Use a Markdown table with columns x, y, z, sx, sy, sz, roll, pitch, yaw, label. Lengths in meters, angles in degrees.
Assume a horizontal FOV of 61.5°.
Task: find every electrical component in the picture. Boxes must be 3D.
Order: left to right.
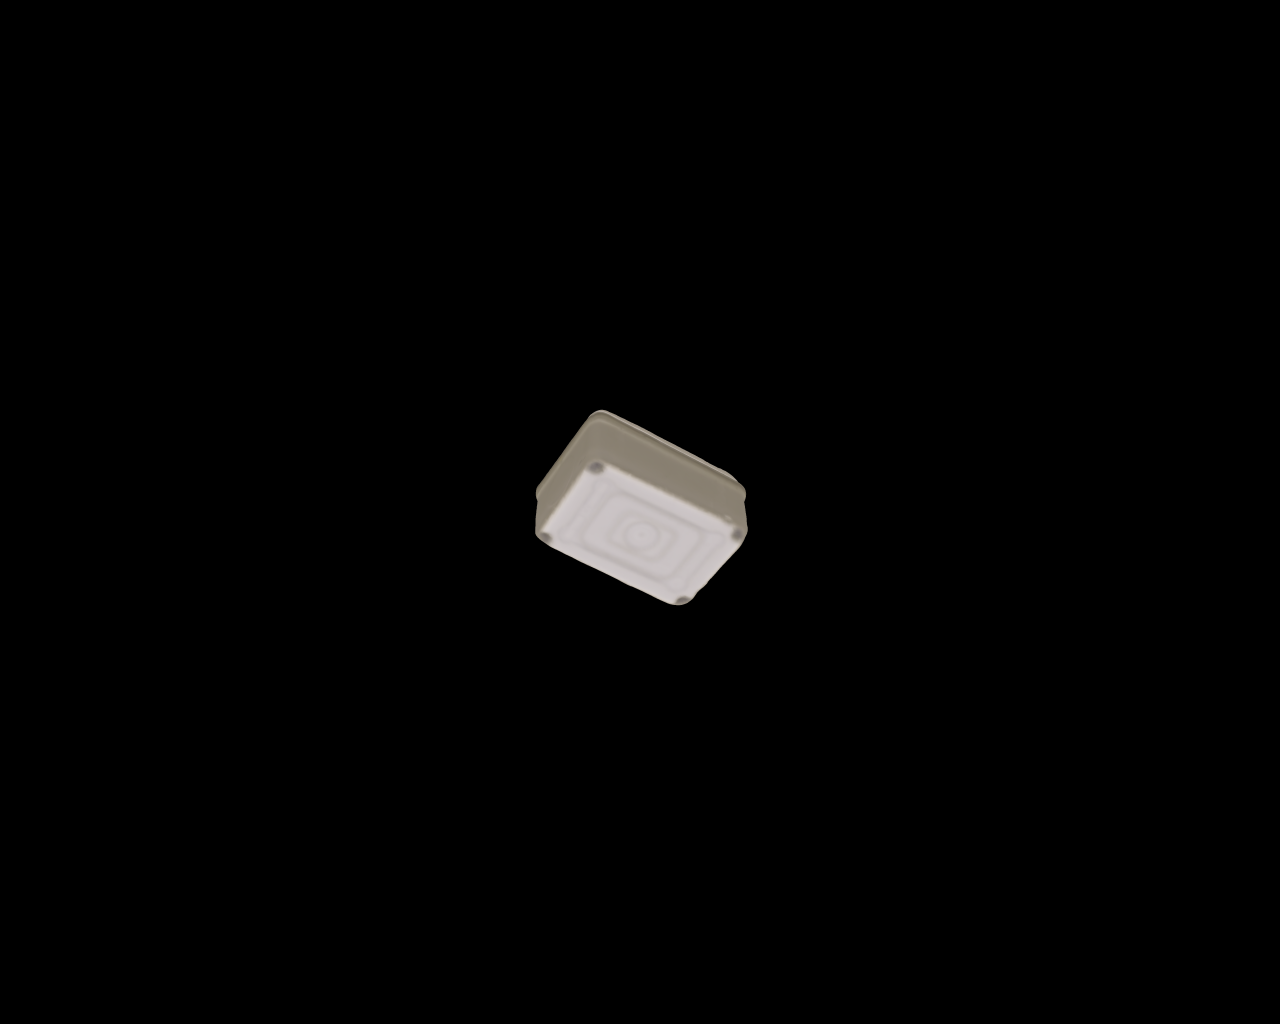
| x | y | z | sx | sy | sz | roll | pitch | yaw | label |
| --- | --- | --- | --- | --- | --- | --- | --- | --- | --- |
| 0.001 | -0.003 | 0.650 | 0.113 | 0.078 | 0.057 | 27 | 33 | -19 | electrical component |
